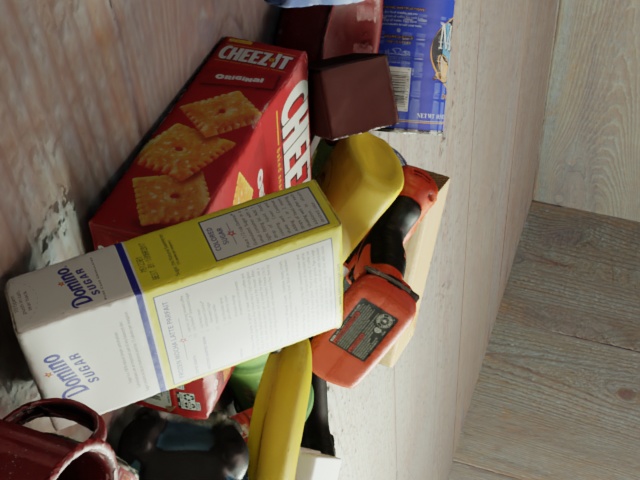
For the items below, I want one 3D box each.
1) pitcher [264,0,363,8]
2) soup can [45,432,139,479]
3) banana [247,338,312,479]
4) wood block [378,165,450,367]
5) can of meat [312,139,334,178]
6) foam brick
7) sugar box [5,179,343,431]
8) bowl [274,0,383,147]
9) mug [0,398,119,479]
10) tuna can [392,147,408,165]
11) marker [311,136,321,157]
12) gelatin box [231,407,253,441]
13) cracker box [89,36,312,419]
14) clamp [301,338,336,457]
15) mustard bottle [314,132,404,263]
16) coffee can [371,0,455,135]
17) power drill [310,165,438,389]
[{"bbox_3d":[-0.007,-0.271,0.632,0.242,0.145,0.149,65,8,-61],"label":"pitcher"},{"bbox_3d":[-0.149,0.166,0.590,0.068,0.068,0.102,75,31,-60],"label":"soup can"},{"bbox_3d":[-0.030,0.150,0.774,0.069,0.037,0.198,28,72,-72],"label":"banana"},{"bbox_3d":[0.073,0.024,1.198,0.090,0.090,0.206,-47,151,-60],"label":"wood block"},{"bbox_3d":[0.020,-0.052,1.020,0.102,0.057,0.083,-70,164,11],"label":"can of meat"},{"bbox_3d":[0.018,-0.105,0.773,0.078,0.053,0.051,-146,-137,-72],"label":"foam brick"},{"bbox_3d":[-0.075,0.035,0.586,0.093,0.176,0.048,87,-19,-47],"label":"sugar box"},{"bbox_3d":[0.003,-0.162,0.884,0.162,0.055,0.162,14,90,-75],"label":"bowl"},{"bbox_3d":[-0.150,0.122,0.518,0.093,0.081,0.117,88,22,-43],"label":"mug"},{"bbox_3d":[0.047,-0.057,1.075,0.033,0.086,0.086,-13,115,-71],"label":"tuna can"},{"bbox_3d":[-0.010,-0.090,0.969,0.020,0.020,0.121,81,27,-54],"label":"marker"},{"bbox_3d":[-0.062,0.183,0.829,0.089,0.073,0.030,63,-14,17],"label":"gelatin box"},{"bbox_3d":[-0.068,-0.011,0.725,0.213,0.072,0.164,-63,160,-44],"label":"cracker box"},{"bbox_3d":[-0.004,0.192,1.024,0.165,0.036,0.210,94,-9,-48],"label":"clamp"},{"bbox_3d":[-0.006,0.001,0.892,0.192,0.058,0.096,-53,-158,26],"label":"mustard bottle"},{"bbox_3d":[0.072,-0.173,1.008,0.102,0.103,0.140,-21,117,-72],"label":"coffee can"},{"bbox_3d":[0.033,0.041,0.917,0.185,0.057,0.187,-56,-169,29],"label":"power drill"}]
